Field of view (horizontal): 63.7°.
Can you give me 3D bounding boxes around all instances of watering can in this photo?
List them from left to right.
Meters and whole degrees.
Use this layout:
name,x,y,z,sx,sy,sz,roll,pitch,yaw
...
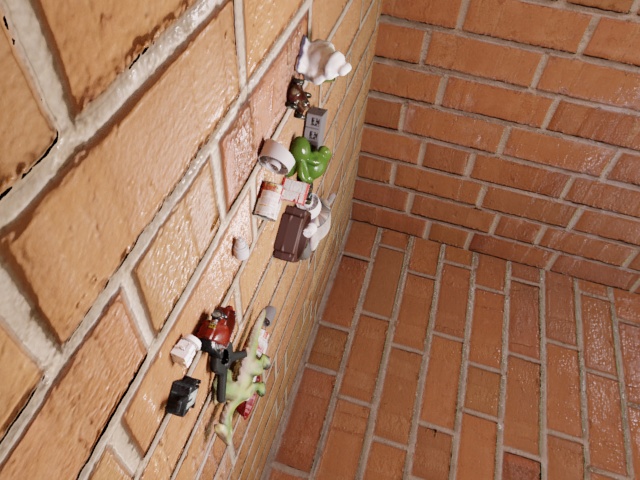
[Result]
name,x,y,z,sx,sy,sz,roll,pitch,yaw
watering can,0.007,-0.120,2.389,0.104,0.354,0.220,15,-27,9

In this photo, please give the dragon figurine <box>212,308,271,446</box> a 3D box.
name,x,y,z,sx,sy,sz,roll,pitch,yaw
dragon figurine,-0.253,0.413,1.596,0.122,0.414,0.241,5,-9,15

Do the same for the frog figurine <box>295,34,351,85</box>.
name,x,y,z,sx,sy,sz,roll,pitch,yaw
frog figurine,0.017,-0.522,1.519,0.159,0.140,0.120,15,-23,7
